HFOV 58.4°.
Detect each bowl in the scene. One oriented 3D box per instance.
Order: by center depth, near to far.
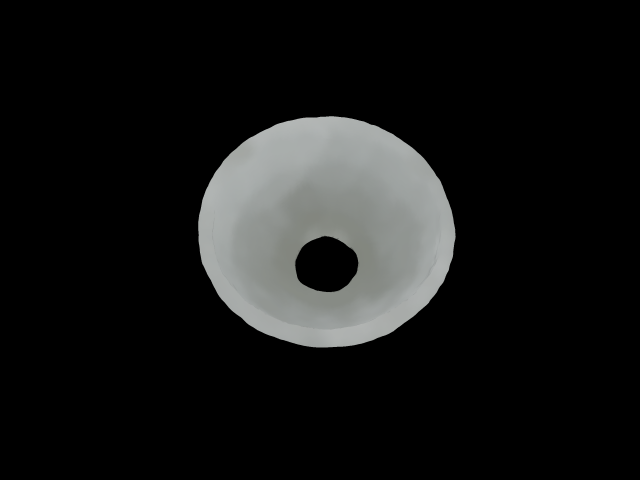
[{"bbox_3d":[0.004,0.001,0.400,0.167,0.075,0.167,0,65,0],"label":"bowl"}]
